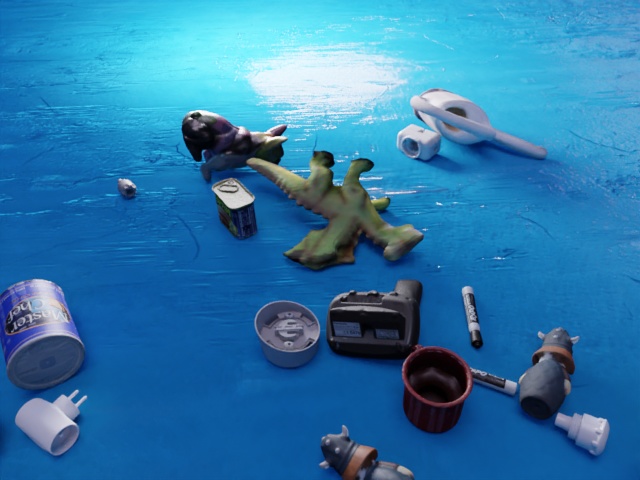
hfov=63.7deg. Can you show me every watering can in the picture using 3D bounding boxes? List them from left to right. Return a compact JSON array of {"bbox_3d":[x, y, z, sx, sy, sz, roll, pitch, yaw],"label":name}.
[{"bbox_3d":[0.366,-0.283,1.260,0.346,0.102,0.228,17,22,-16],"label":"watering can"}]

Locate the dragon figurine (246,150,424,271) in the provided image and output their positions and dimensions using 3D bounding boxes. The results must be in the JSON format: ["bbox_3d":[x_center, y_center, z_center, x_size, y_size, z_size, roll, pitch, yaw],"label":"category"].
[{"bbox_3d":[0.003,-0.051,1.016,0.411,0.119,0.248,10,49,16],"label":"dragon figurine"}]
